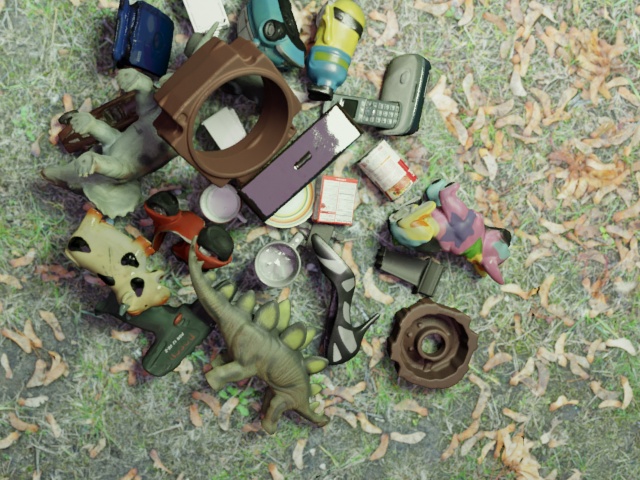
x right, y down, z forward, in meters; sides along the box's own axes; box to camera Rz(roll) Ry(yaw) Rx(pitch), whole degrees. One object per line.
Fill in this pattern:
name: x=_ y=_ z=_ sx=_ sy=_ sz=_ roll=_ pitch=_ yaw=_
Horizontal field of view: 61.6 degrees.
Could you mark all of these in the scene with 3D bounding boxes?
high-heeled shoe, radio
high-heeled shoe: x=0.011 y=0.117 z=1.011 sx=0.145 sy=0.086 sz=0.248 roll=-37 pitch=107 yaw=-5
radio: x=-0.037 y=-0.131 z=0.941 sx=0.229 sy=0.131 sz=0.073 roll=-41 pitch=97 yaw=-3

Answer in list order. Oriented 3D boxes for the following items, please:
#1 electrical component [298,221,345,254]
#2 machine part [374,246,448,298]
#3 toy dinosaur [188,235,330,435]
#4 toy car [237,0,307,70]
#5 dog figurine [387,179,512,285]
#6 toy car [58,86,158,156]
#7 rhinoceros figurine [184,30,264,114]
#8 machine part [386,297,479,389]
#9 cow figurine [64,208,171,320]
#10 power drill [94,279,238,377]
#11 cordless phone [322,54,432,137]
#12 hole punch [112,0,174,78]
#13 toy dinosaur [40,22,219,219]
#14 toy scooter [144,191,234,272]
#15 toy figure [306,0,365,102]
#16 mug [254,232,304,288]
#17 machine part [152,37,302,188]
electrical component: x=-0.002 y=-0.003 z=1.032 sx=0.094 sy=0.021 sz=0.063 roll=17 pitch=95 yaw=-6
machine part: x=0.172 y=0.058 z=1.043 sx=0.139 sy=0.039 sz=0.084 roll=25 pitch=99 yaw=-7
toy dinosaur: x=-0.112 y=0.198 z=0.984 sx=0.198 sy=0.105 sz=0.470 roll=-41 pitch=114 yaw=1
toy car: x=-0.096 y=-0.367 z=0.947 sx=0.103 sy=0.109 sz=0.161 roll=-22 pitch=79 yaw=20
dog figurine: x=0.253 y=0.004 z=1.007 sx=0.191 sy=0.108 sz=0.219 roll=-36 pitch=100 yaw=-5
toy car: x=-0.379 y=-0.220 z=0.972 sx=0.202 sy=0.053 sz=0.089 roll=-26 pitch=100 yaw=-1
rhinoceros figurine: x=-0.149 y=-0.292 z=0.948 sx=0.190 sy=0.112 sz=0.073 roll=31 pitch=96 yaw=-14
machine part: x=0.218 y=0.202 z=1.052 sx=0.179 sy=0.056 sz=0.179 roll=-1 pitch=98 yaw=-4
cow figurine: x=-0.342 y=0.049 z=0.917 sx=0.195 sy=0.085 sz=0.127 roll=32 pitch=73 yaw=0
power drill: x=-0.296 y=0.124 z=1.008 sx=0.207 sy=0.086 sz=0.232 roll=33 pitch=93 yaw=-13
cordless phone: x=0.103 y=-0.271 z=0.988 sx=0.184 sy=0.088 sz=0.146 roll=12 pitch=96 yaw=13
hole punch: x=-0.308 y=-0.348 z=0.934 sx=0.092 sy=0.116 sz=0.142 roll=13 pitch=96 yaw=-13
toy dinosaur: x=-0.290 y=-0.180 z=0.915 sx=0.405 sy=0.192 sz=0.131 roll=-36 pitch=73 yaw=1
toy scooter: x=-0.253 y=0.002 z=0.980 sx=0.184 sy=0.075 sz=0.135 roll=39 pitch=126 yaw=-13
toy figure: x=0.025 y=-0.340 z=0.969 sx=0.089 sy=0.082 sz=0.180 roll=11 pitch=88 yaw=-24
mug: x=-0.073 y=0.028 z=0.989 sx=0.081 sy=0.107 sz=0.109 roll=33 pitch=89 yaw=-8
machine part: x=-0.141 y=-0.196 z=0.849 sx=0.201 sy=0.200 sz=0.087 roll=-46 pitch=54 yaw=-1
